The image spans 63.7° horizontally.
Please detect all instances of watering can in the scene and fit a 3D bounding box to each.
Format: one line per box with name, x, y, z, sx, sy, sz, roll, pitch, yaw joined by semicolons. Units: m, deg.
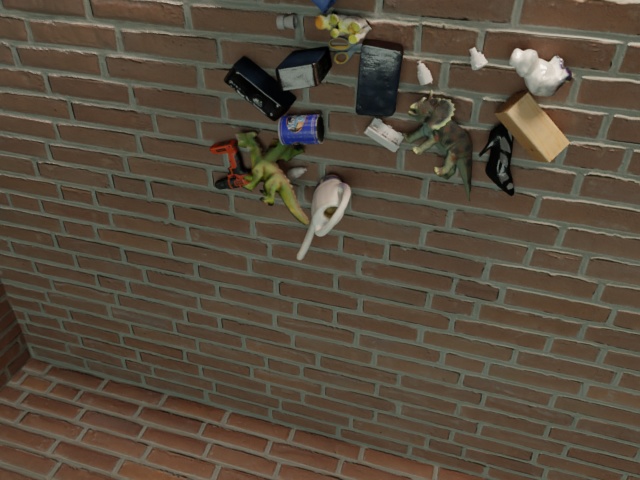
watering can;0.006;-0.094;1.877;0.103;0.230;0.341;25;-51;-22

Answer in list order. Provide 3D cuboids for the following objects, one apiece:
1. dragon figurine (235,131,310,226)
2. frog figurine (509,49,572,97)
dragon figurine;-0.148;-0.254;1.858;0.412;0.241;0.122;33;10;9
frog figurine;0.609;-0.475;1.467;0.159;0.140;0.120;5;-24;-7
